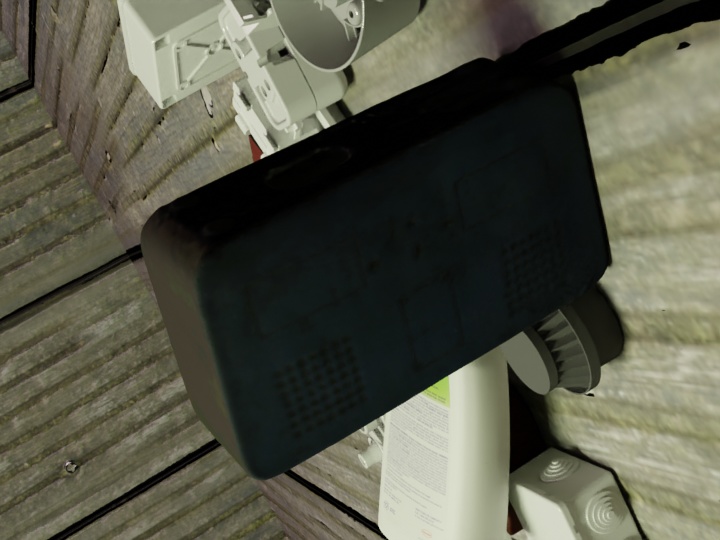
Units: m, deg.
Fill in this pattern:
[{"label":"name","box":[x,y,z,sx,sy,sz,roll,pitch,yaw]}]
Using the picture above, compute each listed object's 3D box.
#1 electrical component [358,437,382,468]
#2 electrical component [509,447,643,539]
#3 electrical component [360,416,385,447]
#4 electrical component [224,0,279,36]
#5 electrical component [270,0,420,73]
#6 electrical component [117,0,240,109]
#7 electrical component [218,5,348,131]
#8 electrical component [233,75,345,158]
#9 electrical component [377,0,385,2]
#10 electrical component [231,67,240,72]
[{"label":"electrical component","box":[0.028,0.185,1.130,0.043,0.062,0.043,52,162,24]},{"label":"electrical component","box":[0.154,0.180,0.763,0.099,0.048,0.100,64,164,-12]},{"label":"electrical component","box":[0.020,0.129,1.059,0.108,0.060,0.108,53,163,24]},{"label":"electrical component","box":[-0.052,-0.190,0.698,0.064,0.081,0.042,-35,85,45]},{"label":"electrical component","box":[-0.012,-0.171,0.622,0.099,0.064,0.099,53,163,24]},{"label":"electrical component","box":[-0.132,-0.197,0.861,0.056,0.109,0.108,53,163,13]},{"label":"electrical component","box":[-0.052,-0.157,0.777,0.095,0.059,0.054,62,164,-8]},{"label":"electrical component","box":[-0.046,-0.105,0.844,0.121,0.063,0.078,56,163,13]},{"label":"electrical component","box":[0.018,-0.187,0.536,0.065,0.047,0.076,57,164,8]},{"label":"electrical component","box":[-0.151,-0.204,0.964,0.079,0.077,0.044,58,164,9]}]
